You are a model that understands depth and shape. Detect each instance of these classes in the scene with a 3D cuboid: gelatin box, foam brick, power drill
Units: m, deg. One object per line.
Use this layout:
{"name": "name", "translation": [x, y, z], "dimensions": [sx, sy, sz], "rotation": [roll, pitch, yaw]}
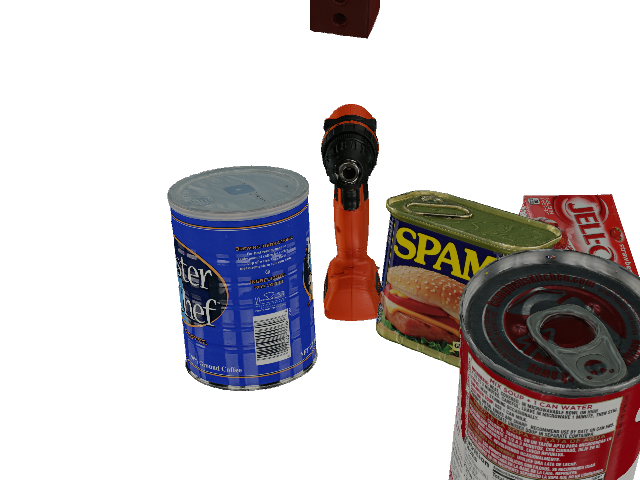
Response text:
{"name": "gelatin box", "translation": [0.198, 0.005, 0.824], "dimensions": [0.073, 0.089, 0.030], "rotation": [-1, -38, -6]}
{"name": "foam brick", "translation": [0.022, -0.217, 0.897], "dimensions": [0.053, 0.078, 0.051], "rotation": [9, 46, 10]}
{"name": "power drill", "translation": [0.030, -0.023, 1.001], "dimensions": [0.057, 0.188, 0.184], "rotation": [1, 20, 4]}

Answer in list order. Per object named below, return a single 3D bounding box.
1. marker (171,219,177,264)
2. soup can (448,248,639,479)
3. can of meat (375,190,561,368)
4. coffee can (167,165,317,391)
{"name": "marker", "translation": [-0.141, 0.028, 1.118], "dimensions": [0.020, 0.121, 0.020], "rotation": [-2, 27, 1]}
{"name": "soup can", "translation": [0.080, 0.063, 0.378], "dimensions": [0.068, 0.102, 0.068], "rotation": [-1, 39, 1]}
{"name": "can of meat", "translation": [0.084, 0.025, 0.634], "dimensions": [0.102, 0.084, 0.057], "rotation": [20, 23, 33]}
{"name": "coffee can", "translation": [-0.056, 0.026, 0.796], "dimensions": [0.103, 0.140, 0.103], "rotation": [-3, 22, 1]}
